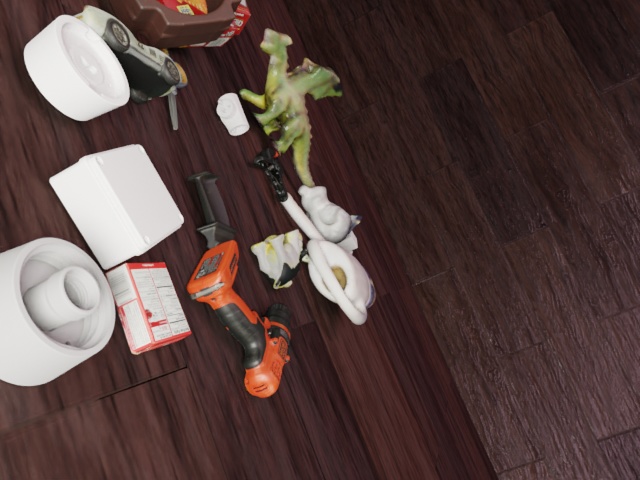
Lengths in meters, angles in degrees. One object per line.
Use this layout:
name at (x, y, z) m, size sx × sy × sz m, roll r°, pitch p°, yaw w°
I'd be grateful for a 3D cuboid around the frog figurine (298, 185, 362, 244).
frog figurine at (0.004, -0.065, 1.288) m, size 0.157 × 0.123 × 0.138 m, roll 36°, pitch -8°, yaw -28°

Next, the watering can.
watering can at (0.023, 0.045, 1.190) m, size 0.353 × 0.103 × 0.221 m, roll 61°, pitch 10°, yaw 26°

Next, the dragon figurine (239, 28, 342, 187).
dragon figurine at (-0.044, -0.336, 1.297) m, size 0.403 × 0.243 × 0.124 m, roll 53°, pitch -3°, yaw -29°
